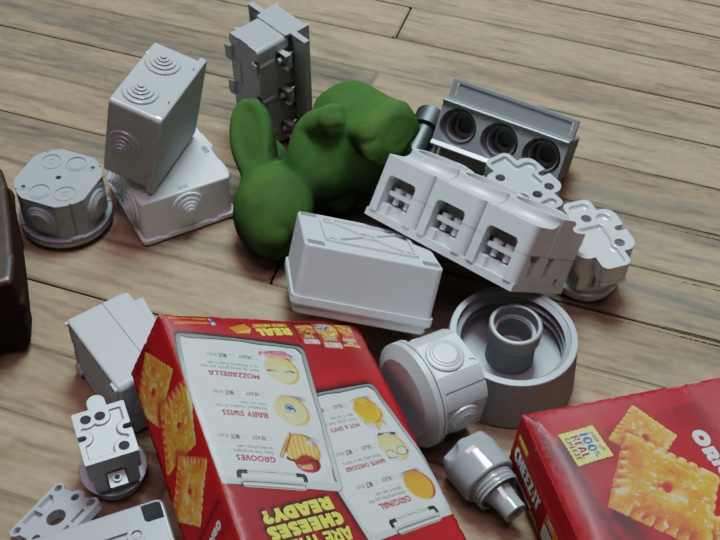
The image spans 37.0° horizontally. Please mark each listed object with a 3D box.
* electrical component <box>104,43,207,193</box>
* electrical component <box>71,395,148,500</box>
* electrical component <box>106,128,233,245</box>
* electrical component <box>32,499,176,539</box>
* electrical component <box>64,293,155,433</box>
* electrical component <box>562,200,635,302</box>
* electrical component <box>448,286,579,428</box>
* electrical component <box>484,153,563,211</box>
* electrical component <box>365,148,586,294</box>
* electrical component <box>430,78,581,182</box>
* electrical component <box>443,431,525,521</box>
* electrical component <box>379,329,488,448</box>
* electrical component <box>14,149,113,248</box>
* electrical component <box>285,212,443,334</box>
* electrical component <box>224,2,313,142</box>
[{"bbox_3d":[-0.173,-0.128,0.898,0.048,0.099,0.099,24,50,2],"label":"electrical component"},{"bbox_3d":[-0.176,0.130,0.756,0.048,0.055,0.066,-16,50,-16],"label":"electrical component"},{"bbox_3d":[-0.169,-0.079,0.954,0.100,0.048,0.099,-21,52,-21],"label":"electrical component"},{"bbox_3d":[-0.160,0.216,0.677,0.109,0.056,0.108,-15,50,-16],"label":"electrical component"},{"bbox_3d":[-0.176,0.065,0.812,0.061,0.061,0.096,-28,55,-26],"label":"electrical component"},{"bbox_3d":[0.193,-0.011,0.903,0.058,0.057,0.078,-13,49,-14],"label":"electrical component"},{"bbox_3d":[0.117,0.061,0.831,0.108,0.060,0.108,1,47,-2],"label":"electrical component"},{"bbox_3d":[0.139,-0.056,0.942,0.058,0.057,0.078,-26,54,-24],"label":"electrical component"},{"bbox_3d":[0.094,-0.041,0.867,0.150,0.061,0.089,30,15,33],"label":"electrical component"},{"bbox_3d":[0.136,-0.121,0.992,0.121,0.078,0.063,22,21,17],"label":"electrical component"},{"bbox_3d":[0.091,0.149,0.760,0.043,0.043,0.062,-25,55,-24],"label":"electrical component"},{"bbox_3d":[0.053,0.086,0.793,0.051,0.080,0.080,-19,51,-25],"label":"electrical component"},{"bbox_3d":[-0.257,-0.062,0.932,0.080,0.051,0.080,1,47,-1],"label":"electrical component"},{"bbox_3d":[0.000,0.000,0.842,0.109,0.056,0.108,11,15,-9],"label":"electrical component"},{"bbox_3d":[-0.083,-0.174,0.997,0.063,0.121,0.079,-35,58,-26],"label":"electrical component"}]
